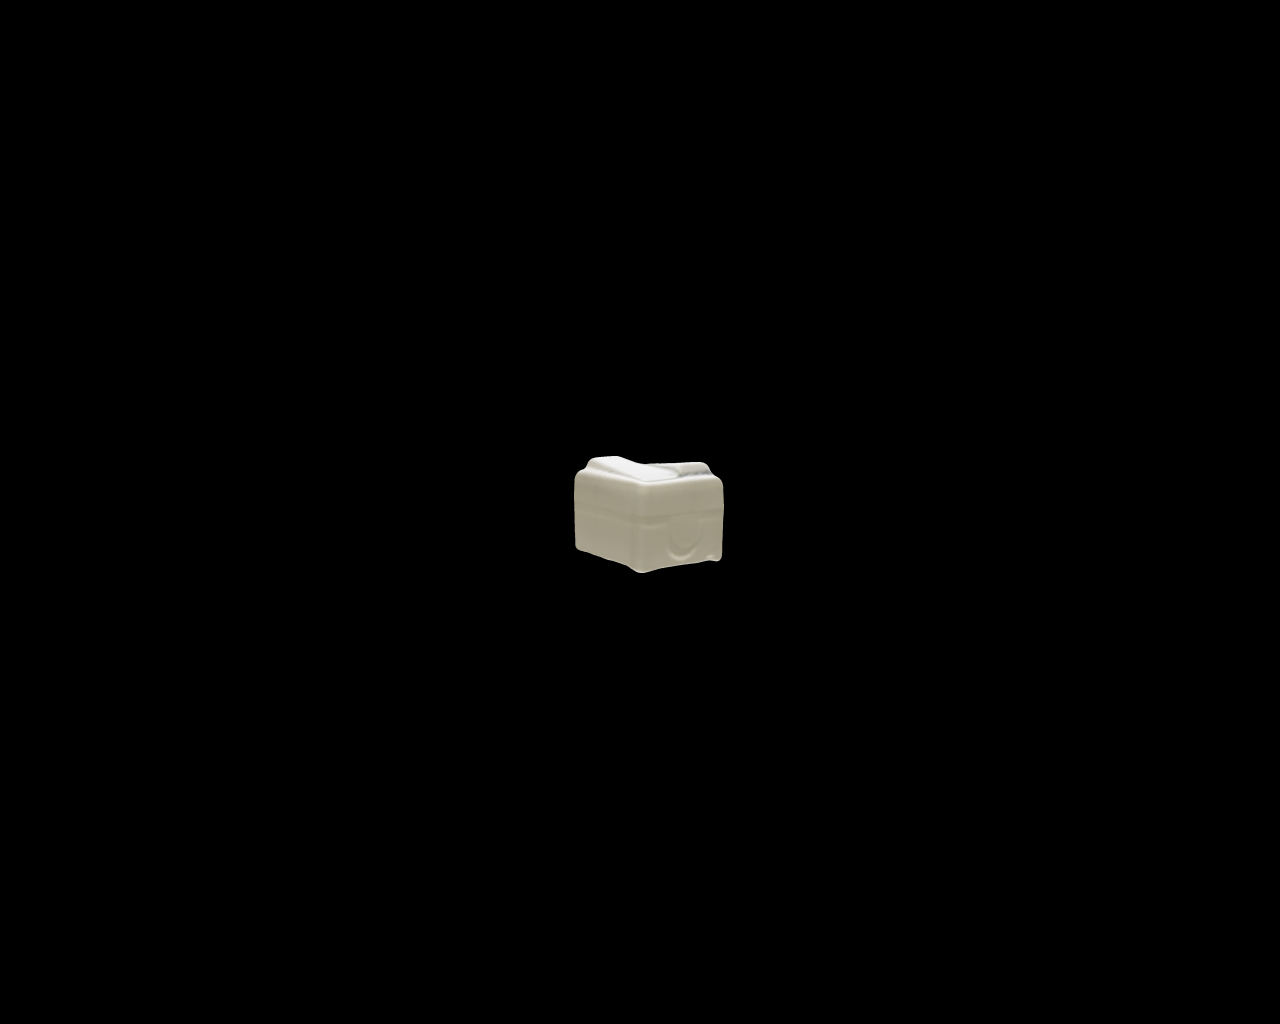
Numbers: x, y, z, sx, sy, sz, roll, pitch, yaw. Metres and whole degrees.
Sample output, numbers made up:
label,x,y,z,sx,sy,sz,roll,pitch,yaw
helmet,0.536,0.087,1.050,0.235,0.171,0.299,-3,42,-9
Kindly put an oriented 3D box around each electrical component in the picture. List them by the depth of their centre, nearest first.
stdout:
label,x,y,z,sx,sy,sz,roll,pitch,yaw
electrical component,0.001,-0.003,0.650,0.062,0.061,0.096,-6,11,-31
